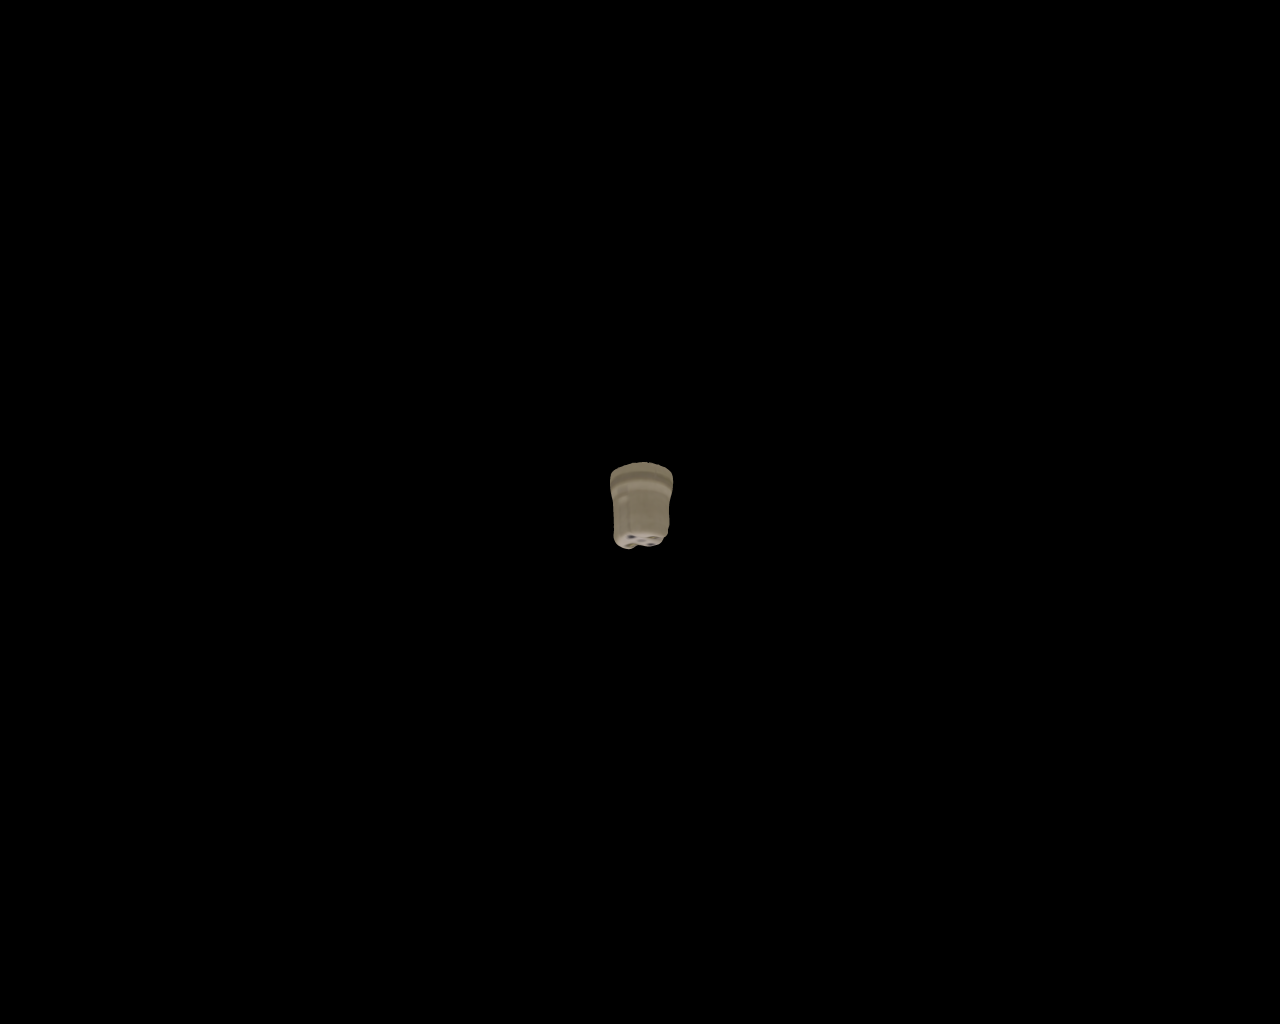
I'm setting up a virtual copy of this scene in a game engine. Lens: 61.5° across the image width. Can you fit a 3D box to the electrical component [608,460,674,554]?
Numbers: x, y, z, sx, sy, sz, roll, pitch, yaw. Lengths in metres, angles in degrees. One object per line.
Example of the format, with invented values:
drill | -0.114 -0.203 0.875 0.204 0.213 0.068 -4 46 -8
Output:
electrical component | 0.001 -0.003 0.650 0.040 0.046 0.040 0 -25 0
